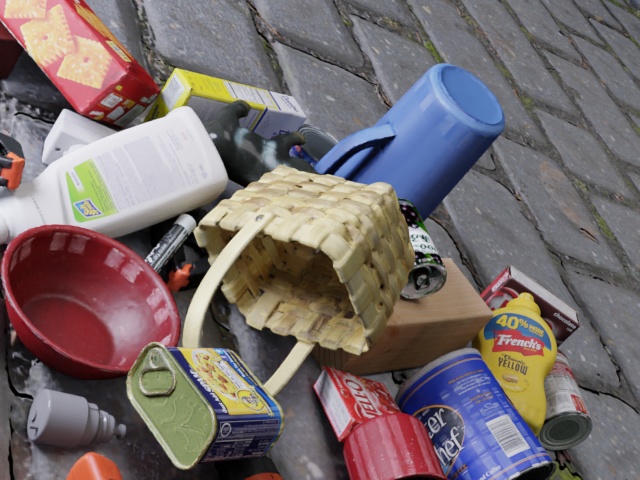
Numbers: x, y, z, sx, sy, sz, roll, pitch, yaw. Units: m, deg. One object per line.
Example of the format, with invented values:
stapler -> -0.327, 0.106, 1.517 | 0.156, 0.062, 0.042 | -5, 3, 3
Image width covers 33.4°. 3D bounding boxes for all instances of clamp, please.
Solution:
clamp -> -0.130, -0.019, 1.105 | 0.164, 0.036, 0.209 | 37, 29, -5
clamp -> -0.320, -0.093, 0.957 | 0.172, 0.039, 0.120 | 27, 28, 19

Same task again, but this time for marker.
marker -> -0.155, 0.021, 1.001 | 0.020, 0.020, 0.121 | 37, 52, -4

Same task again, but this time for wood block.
wood block -> 0.080, 0.081, 1.148 | 0.205, 0.090, 0.091 | 0, 48, -48

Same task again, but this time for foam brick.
foam brick -> -0.352, -0.213, 1.110 | 0.051, 0.053, 0.078 | -3, 48, -50

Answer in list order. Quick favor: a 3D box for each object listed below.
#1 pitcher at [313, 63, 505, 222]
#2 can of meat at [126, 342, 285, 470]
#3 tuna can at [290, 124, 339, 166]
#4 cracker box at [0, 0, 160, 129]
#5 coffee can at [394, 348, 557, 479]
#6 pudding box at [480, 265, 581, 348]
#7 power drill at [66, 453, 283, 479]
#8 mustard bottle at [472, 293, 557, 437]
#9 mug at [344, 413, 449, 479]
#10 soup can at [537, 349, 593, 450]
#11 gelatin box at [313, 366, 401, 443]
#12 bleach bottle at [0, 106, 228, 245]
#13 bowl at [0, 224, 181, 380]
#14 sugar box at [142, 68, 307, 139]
pitcher -> 0.093, -0.089, 1.244 | 0.145, 0.243, 0.149 | 42, 36, -1
can of meat -> -0.089, 0.128, 0.837 | 0.083, 0.057, 0.102 | 8, 31, -50
tuna can -> -0.003, -0.108, 1.373 | 0.086, 0.034, 0.086 | 28, 31, -19
cracker box -> -0.268, -0.222, 1.107 | 0.214, 0.072, 0.164 | 51, 4, 2
coffee can -> 0.152, 0.193, 1.061 | 0.102, 0.103, 0.140 | 3, 46, -46
pudding box -> 0.248, 0.096, 1.315 | 0.113, 0.090, 0.039 | 33, 29, -12
power drill -> -0.097, 0.205, 0.812 | 0.187, 0.057, 0.184 | 11, 33, -38
mustard bottle -> 0.218, 0.132, 1.209 | 0.096, 0.058, 0.191 | 18, 46, 7
mug -> 0.073, 0.218, 0.967 | 0.117, 0.093, 0.081 | 56, 9, -38
soup can -> 0.269, 0.184, 1.240 | 0.068, 0.069, 0.102 | 23, 34, -26
gelatin box -> 0.042, 0.165, 1.031 | 0.073, 0.030, 0.089 | 20, 20, -28
bleach bottle -> -0.209, -0.049, 0.995 | 0.250, 0.068, 0.102 | -22, 78, -41
bowl -> -0.200, 0.063, 0.895 | 0.162, 0.055, 0.162 | 28, 31, -19
sugar box -> -0.110, -0.136, 1.233 | 0.175, 0.093, 0.048 | 6, 42, -45
